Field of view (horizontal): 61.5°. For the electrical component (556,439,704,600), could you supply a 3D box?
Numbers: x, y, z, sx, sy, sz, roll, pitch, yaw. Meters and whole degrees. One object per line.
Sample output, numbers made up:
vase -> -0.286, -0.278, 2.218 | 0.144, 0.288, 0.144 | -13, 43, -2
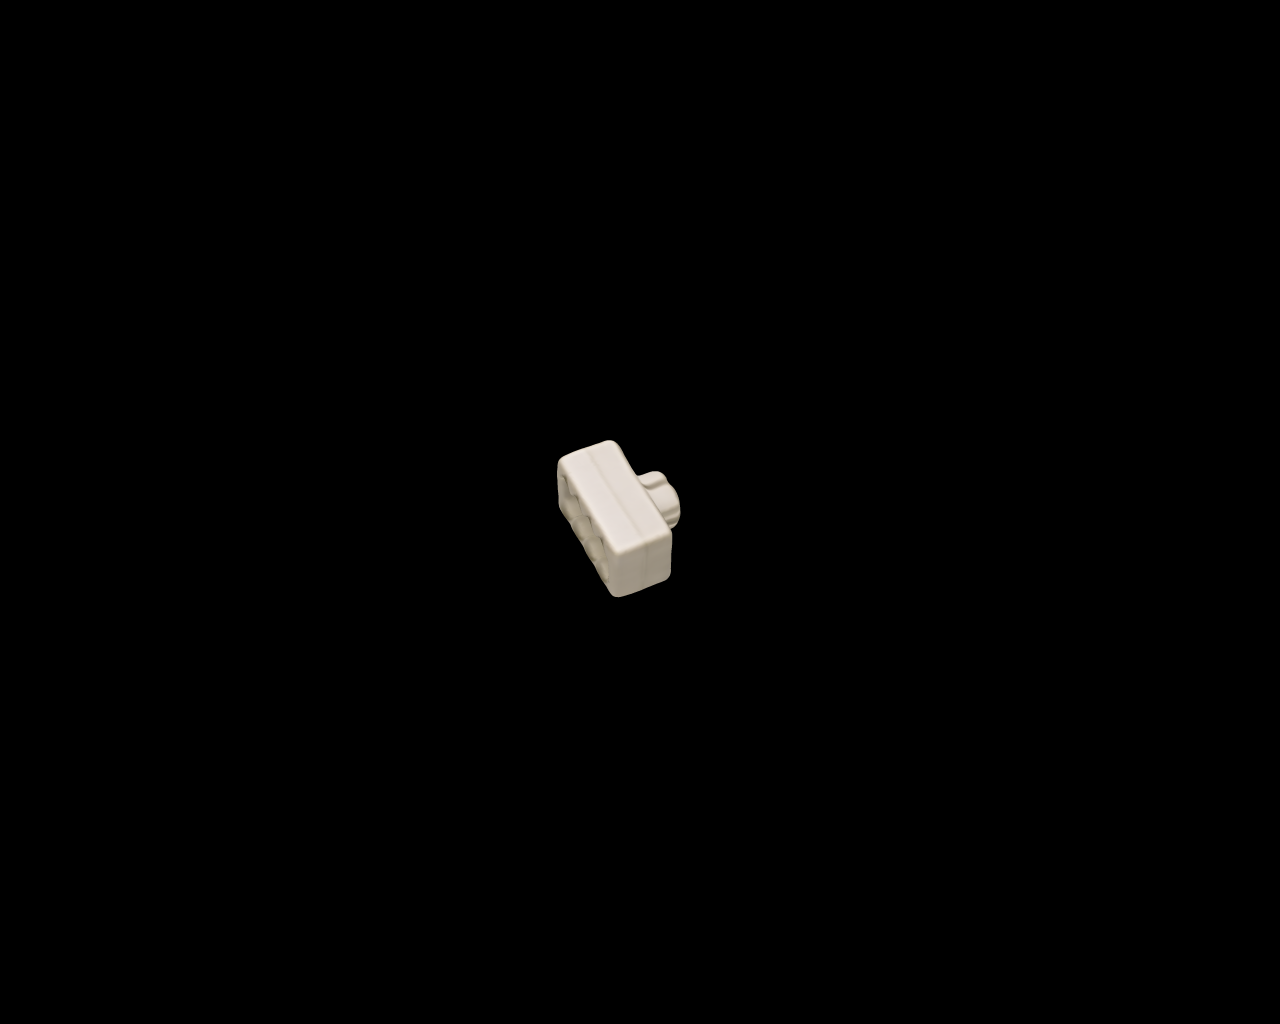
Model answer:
electrical component -> 0.001, -0.003, 0.650 | 0.076, 0.083, 0.047 | -21, -36, -16
